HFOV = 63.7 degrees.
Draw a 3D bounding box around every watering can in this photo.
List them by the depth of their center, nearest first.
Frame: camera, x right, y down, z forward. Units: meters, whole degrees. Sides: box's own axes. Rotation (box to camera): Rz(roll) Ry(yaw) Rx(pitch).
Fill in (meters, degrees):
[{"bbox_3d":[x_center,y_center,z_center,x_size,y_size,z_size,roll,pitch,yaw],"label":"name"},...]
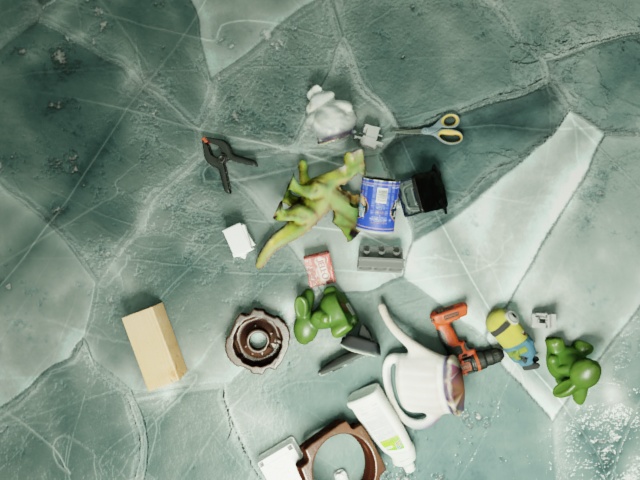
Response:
[{"bbox_3d":[0.262,0.335,1.357,0.223,0.105,0.347,-7,94,31],"label":"watering can"}]

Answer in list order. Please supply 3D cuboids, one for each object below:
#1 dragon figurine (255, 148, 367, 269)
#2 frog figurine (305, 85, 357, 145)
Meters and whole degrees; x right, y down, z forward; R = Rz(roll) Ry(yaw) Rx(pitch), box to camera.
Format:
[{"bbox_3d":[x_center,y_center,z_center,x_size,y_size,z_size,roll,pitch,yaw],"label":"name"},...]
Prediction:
[{"bbox_3d":[0.004,-0.071,1.403,0.242,0.123,0.408,23,98,-7],"label":"dragon figurine"},{"bbox_3d":[0.023,-0.347,1.396,0.136,0.124,0.158,-17,101,20],"label":"frog figurine"}]
